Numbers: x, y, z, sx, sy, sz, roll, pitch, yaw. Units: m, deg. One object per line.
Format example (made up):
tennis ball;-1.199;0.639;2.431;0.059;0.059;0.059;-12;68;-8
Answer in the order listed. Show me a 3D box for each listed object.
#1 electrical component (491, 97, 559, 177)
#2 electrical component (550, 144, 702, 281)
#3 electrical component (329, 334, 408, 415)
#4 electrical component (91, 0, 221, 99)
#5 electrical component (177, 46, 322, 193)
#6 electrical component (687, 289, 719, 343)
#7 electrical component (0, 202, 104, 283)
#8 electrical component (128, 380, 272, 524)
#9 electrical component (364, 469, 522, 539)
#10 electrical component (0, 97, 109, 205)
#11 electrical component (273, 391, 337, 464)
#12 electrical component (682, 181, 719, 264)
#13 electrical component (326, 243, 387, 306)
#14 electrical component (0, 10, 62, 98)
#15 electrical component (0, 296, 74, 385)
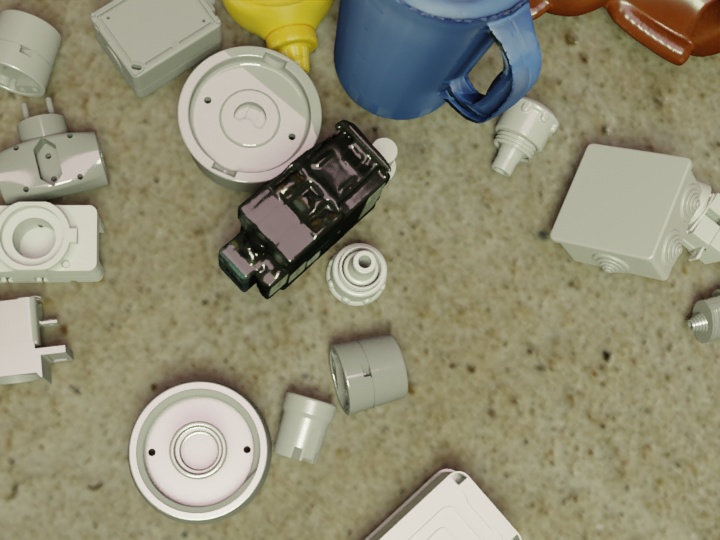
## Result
electrical component;0.128;-0.106;0.871;0.048;0.048;0.062;29;84;-1
electrical component;0.211;-0.045;0.847;0.100;0.048;0.099;15;74;37
electrical component;0.007;0.078;0.815;0.047;0.055;0.055;-13;81;-13
electrical component;-0.152;-0.188;0.842;0.096;0.061;0.061;-35;85;-12
electrical component;-0.086;-0.112;0.836;0.108;0.060;0.108;1;79;-7
electrical component;0.302;0.034;0.865;0.081;0.043;0.043;-15;81;-9
electrical component;-0.240;-0.020;0.802;0.089;0.055;0.050;-1;79;-7
electrical component;-0.117;0.132;0.785;0.108;0.060;0.108;1;79;-7
electrical component;0.053;0.209;0.794;0.113;0.057;0.078;-40;86;-12
electrical component;-0.239;-0.093;0.823;0.077;0.043;0.079;-14;81;-9
electrical component;-0.043;0.119;0.809;0.040;0.040;0.046;17;83;-4
electrical component;0.281;-0.040;0.876;0.055;0.048;0.066;37;77;-7
electrical component;0.000;0.000;0.825;0.048;0.062;0.048;1;78;-7
electrical component;-0.262;-0.167;0.829;0.055;0.055;0.047;18;74;-3
electrical component;-0.257;0.054;0.794;0.081;0.042;0.063;-7;76;-9
